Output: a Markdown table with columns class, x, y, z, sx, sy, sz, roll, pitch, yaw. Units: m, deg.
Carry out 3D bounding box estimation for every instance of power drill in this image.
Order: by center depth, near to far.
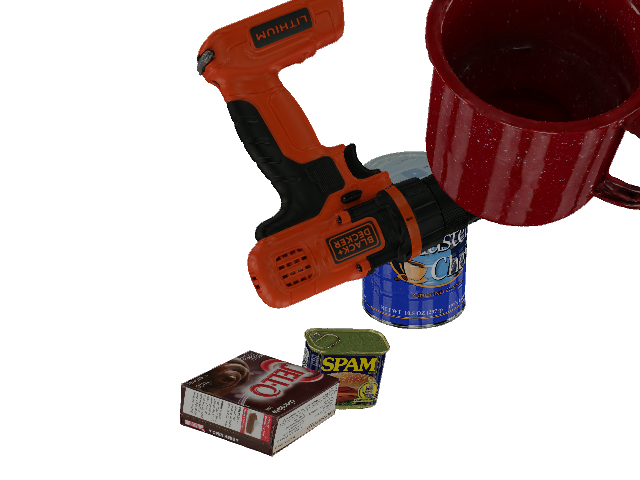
| class | x | y | z | sx | sy | sz | roll | pitch | yaw |
| --- | --- | --- | --- | --- | --- | --- | --- | --- | --- |
| power drill | 0.013 | -0.069 | 0.711 | 0.184 | 0.187 | 0.057 | -23 | -1 | -15 |

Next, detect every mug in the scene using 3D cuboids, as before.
| class | x | y | z | sx | sy | sz | roll | pitch | yaw |
| --- | --- | --- | --- | --- | --- | --- | --- | --- | --- |
| mug | 0.096 | -0.053 | 0.440 | 0.117 | 0.093 | 0.081 | 33 | -25 | 18 |

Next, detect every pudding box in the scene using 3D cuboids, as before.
| class | x | y | z | sx | sy | sz | roll | pitch | yaw |
| --- | --- | --- | --- | --- | --- | --- | --- | --- | --- |
| pudding box | -0.048 | 0.130 | 0.869 | 0.090 | 0.039 | 0.113 | 13 | 17 | 24 |

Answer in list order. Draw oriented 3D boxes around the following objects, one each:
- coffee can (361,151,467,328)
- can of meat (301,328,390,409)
| class | x | y | z | sx | sy | sz | roll | pitch | yaw |
| --- | --- | --- | --- | --- | --- | --- | --- | --- | --- |
| coffee can | 0.089 | -0.002 | 1.019 | 0.103 | 0.140 | 0.103 | -2 | 27 | 1 |
| can of meat | 0.026 | 0.157 | 1.301 | 0.102 | 0.084 | 0.057 | 2 | 24 | -15 |
